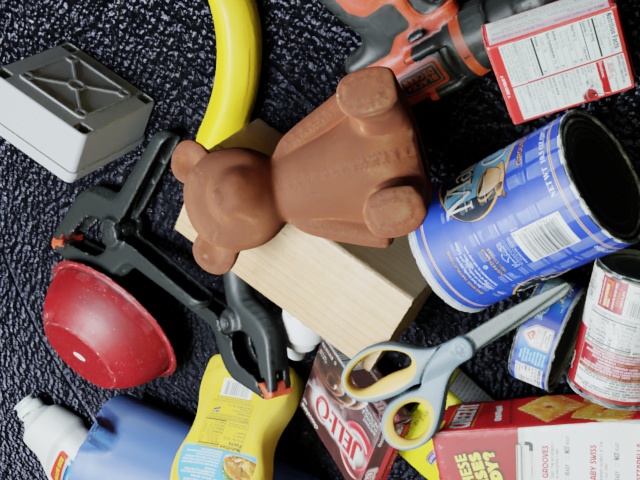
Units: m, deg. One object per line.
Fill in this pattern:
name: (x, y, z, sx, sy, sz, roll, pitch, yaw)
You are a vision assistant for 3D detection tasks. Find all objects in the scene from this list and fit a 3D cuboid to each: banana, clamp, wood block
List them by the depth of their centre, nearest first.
wood block: (-0.006, 0.002, 0.892, 0.206, 0.090, 0.090, 35, 128, 10)
banana: (-0.078, -0.145, 0.895, 0.070, 0.037, 0.198, 28, 127, 38)
clamp: (-0.082, 0.074, 0.986, 0.120, 0.039, 0.171, -42, 64, 48)
clamp: (-0.186, -0.019, 1.016, 0.210, 0.036, 0.164, 1, 100, 41)

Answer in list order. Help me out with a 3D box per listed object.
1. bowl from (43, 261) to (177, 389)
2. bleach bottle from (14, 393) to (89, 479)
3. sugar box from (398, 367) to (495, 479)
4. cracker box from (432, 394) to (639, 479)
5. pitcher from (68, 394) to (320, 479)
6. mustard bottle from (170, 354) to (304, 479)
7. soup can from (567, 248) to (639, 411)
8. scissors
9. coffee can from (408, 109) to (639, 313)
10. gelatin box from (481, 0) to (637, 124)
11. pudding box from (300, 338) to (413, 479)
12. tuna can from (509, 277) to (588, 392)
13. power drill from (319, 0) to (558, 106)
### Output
bowl: (-0.223, 0.098, 1.067, 0.162, 0.055, 0.162, 28, 147, 20)
bleach bottle: (-0.260, 0.282, 1.220, 0.251, 0.068, 0.103, 48, 129, 4)
sugar box: (0.152, 0.202, 0.931, 0.176, 0.048, 0.093, 43, 129, 7)
cracker box: (0.211, 0.207, 0.841, 0.214, 0.072, 0.164, -8, 100, 21)
pitcher: (-0.120, 0.259, 1.089, 0.243, 0.149, 0.145, 16, 107, 20)
mustard bottle: (-0.086, 0.203, 0.989, 0.096, 0.191, 0.058, 7, 153, 25)
soup can: (0.226, 0.065, 0.788, 0.069, 0.068, 0.102, 17, 114, 23)
scissors: (0.108, 0.102, 0.806, 0.202, 0.016, 0.096, -18, 91, 29)
coffee can: (0.149, -0.018, 0.777, 0.141, 0.102, 0.103, -29, 98, 38)
gelatin box: (0.163, -0.125, 0.724, 0.089, 0.030, 0.073, -17, 135, 16)
pudding box: (0.030, 0.153, 0.952, 0.114, 0.039, 0.090, 56, 139, 42)
tuna can: (0.176, 0.071, 0.819, 0.034, 0.086, 0.086, 21, 124, 23)
power drill: (0.058, -0.185, 0.746, 0.185, 0.057, 0.187, -26, 116, 31)
